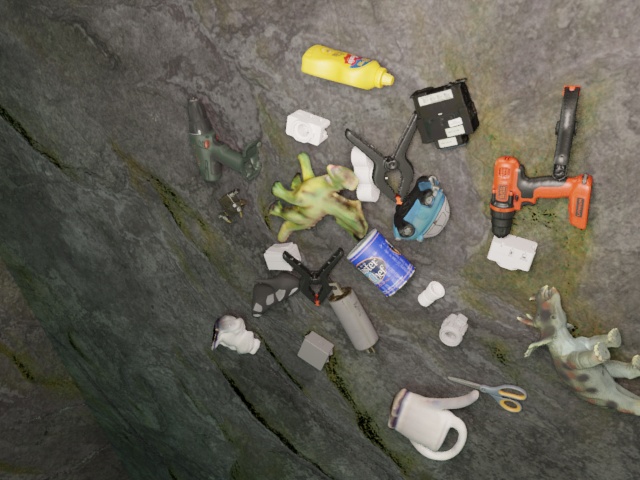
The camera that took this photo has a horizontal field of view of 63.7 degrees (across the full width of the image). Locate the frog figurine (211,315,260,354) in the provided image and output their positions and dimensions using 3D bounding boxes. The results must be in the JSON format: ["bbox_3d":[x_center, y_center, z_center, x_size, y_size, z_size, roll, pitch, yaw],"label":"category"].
[{"bbox_3d":[-0.278,0.319,1.731,0.159,0.125,0.134,7,121,-16],"label":"frog figurine"}]

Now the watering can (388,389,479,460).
[{"bbox_3d":[0.310,0.490,1.446,0.225,0.106,0.339,22,128,19],"label":"watering can"}]

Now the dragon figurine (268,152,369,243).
[{"bbox_3d":[0.004,-0.065,1.286,0.244,0.124,0.401,32,148,14],"label":"dragon figurine"}]
